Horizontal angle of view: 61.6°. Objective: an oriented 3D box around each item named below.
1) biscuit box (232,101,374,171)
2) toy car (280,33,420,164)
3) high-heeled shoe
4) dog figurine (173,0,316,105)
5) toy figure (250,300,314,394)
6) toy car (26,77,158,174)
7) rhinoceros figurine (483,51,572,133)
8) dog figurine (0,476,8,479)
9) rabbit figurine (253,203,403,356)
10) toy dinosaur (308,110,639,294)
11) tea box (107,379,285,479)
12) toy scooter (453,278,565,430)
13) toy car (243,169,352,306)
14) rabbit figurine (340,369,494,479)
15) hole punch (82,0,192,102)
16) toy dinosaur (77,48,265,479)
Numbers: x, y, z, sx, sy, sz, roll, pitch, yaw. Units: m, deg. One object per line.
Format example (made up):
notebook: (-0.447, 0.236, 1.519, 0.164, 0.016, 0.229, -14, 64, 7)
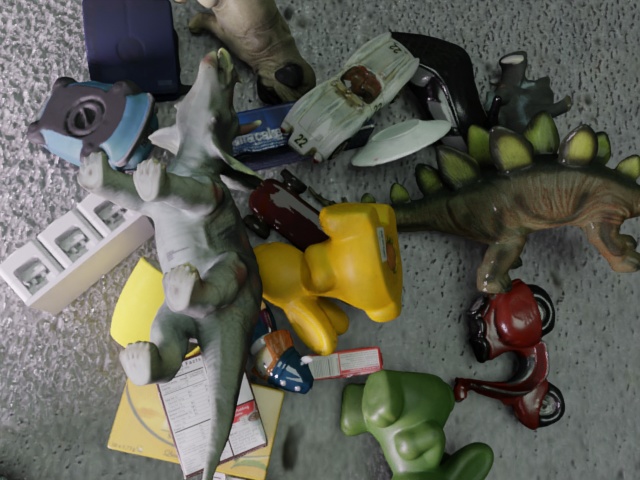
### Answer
biscuit box: (-0.036, -0.139, 0.694, 0.203, 0.063, 0.059, -15, 78, -12)
toy car: (0.038, -0.172, 0.652, 0.073, 0.056, 0.202, 44, 72, 5)
high-heeled shoe: (0.166, -0.182, 0.749, 0.086, 0.145, 0.249, -22, 52, -22)
dog figurine: (-0.074, -0.269, 0.669, 0.121, 0.172, 0.191, -44, 79, -5)
toy figure: (-0.064, 0.115, 0.602, 0.058, 0.064, 0.155, -27, 48, -22)
toy car: (-0.255, -0.123, 0.636, 0.162, 0.102, 0.109, 12, 73, 21)
rhinoceros figurine: (0.281, -0.169, 0.749, 0.112, 0.073, 0.190, 3, 78, 3)
dog figurine: (-0.278, 0.307, 0.533, 0.219, 0.108, 0.191, -6, 75, -14)
rabbit figurine: (0.003, 0.039, 0.607, 0.173, 0.122, 0.162, -6, 101, 17)
toy dinosaur: (0.223, -0.044, 0.653, 0.472, 0.105, 0.198, -10, 105, 13)
tea box: (-0.132, 0.196, 0.597, 0.170, 0.068, 0.098, 12, 75, -4)
toy scooter: (0.223, 0.141, 0.661, 0.135, 0.075, 0.183, -4, 82, -8)
toy car: (-0.001, -0.002, 0.671, 0.202, 0.053, 0.089, 37, 90, 1)
rabbit figurine: (0.103, 0.244, 0.598, 0.159, 0.121, 0.170, 14, 59, -27)
hole punch: (-0.235, -0.238, 0.678, 0.142, 0.092, 0.115, -4, 81, -13)
toy dinosaur: (-0.113, 0.018, 0.541, 0.131, 0.192, 0.404, -16, 81, 30)
